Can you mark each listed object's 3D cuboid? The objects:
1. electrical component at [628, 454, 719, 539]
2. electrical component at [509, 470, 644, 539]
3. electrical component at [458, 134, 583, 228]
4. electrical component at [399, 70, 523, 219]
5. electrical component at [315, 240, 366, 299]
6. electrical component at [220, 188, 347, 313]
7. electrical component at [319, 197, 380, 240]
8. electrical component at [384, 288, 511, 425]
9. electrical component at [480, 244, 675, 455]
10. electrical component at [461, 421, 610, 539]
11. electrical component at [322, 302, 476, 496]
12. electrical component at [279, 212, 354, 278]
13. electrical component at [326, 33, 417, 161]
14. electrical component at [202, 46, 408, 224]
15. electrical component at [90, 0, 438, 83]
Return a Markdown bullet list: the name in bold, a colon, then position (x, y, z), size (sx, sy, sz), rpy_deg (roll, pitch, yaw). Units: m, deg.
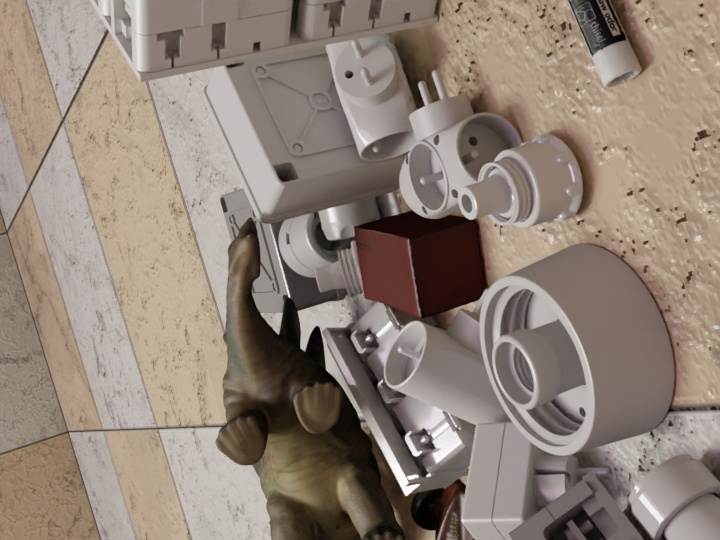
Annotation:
- **electrical component**: position (0.163, 0.123, 0.518), size (0.055, 0.045, 0.045), rpy_deg (53, 149, 38)
- **electrical component**: position (0.143, 0.188, 0.535), size (0.150, 0.062, 0.089), rpy_deg (55, -176, 34)
- **electrical component**: position (0.082, -0.042, 0.563), size (0.048, 0.062, 0.048), rpy_deg (44, 143, 47)
- **electrical component**: position (0.052, -0.076, 0.626), size (0.077, 0.044, 0.079), rpy_deg (-26, 82, 66)
- **electrical component**: position (0.000, 0.000, 0.756), size (0.048, 0.062, 0.048), rpy_deg (-14, -90, -89)
- **electrical component**: position (-0.064, -0.022, 0.893), size (0.109, 0.056, 0.108), rpy_deg (-5, 100, 65)
- **electrical component**: position (-0.011, -0.055, 0.775), size (0.043, 0.043, 0.062), rpy_deg (-2, 103, 65)
- **electrical component**: position (0.066, 0.049, 0.651), size (0.079, 0.077, 0.044), rpy_deg (-61, 23, 7)
- **electrical component**: position (0.106, 0.046, 0.570), size (0.108, 0.060, 0.108), rpy_deg (44, 143, 47)
- **electrical component**: position (0.106, 0.126, 0.621), size (0.077, 0.065, 0.047), rpy_deg (-8, 137, 27)
- **electrical component**: position (0.036, 0.082, 0.730), size (0.063, 0.079, 0.121), rpy_deg (-46, 60, 31)
- **electrical component**: position (-0.028, -0.025, 0.818), size (0.047, 0.055, 0.055), rpy_deg (-20, 87, 62)
- **electrical component**: position (0.006, -0.116, 0.661), size (0.079, 0.043, 0.077), rpy_deg (49, -157, -75)
- **electrical component**: position (-0.034, -0.097, 0.719), size (0.108, 0.109, 0.056), rpy_deg (64, 152, 18)
- **electrical component**: position (-0.056, -0.180, 0.616), size (0.105, 0.186, 0.060), rpy_deg (55, 150, 35)
